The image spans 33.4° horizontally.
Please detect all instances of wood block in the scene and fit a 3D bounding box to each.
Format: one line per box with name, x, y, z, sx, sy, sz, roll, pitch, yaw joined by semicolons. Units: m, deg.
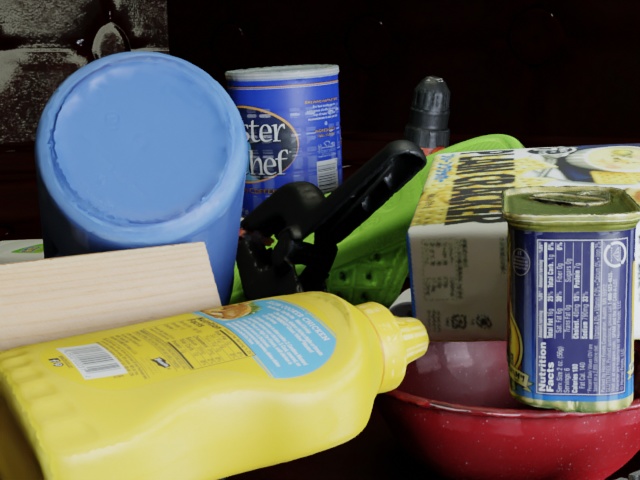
wood block;-0.151;0.067;0.495;0.205;0.091;0.090;-7;-20;-28

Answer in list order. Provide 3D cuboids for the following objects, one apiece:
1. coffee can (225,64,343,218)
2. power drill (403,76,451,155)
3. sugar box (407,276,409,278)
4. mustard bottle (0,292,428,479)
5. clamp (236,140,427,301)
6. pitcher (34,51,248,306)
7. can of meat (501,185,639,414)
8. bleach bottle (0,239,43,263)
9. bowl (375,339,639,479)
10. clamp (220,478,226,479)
coffee can;-0.031;-0.086;0.972;0.103;0.140;0.103;-3;12;0
power drill;0.150;-0.068;1.118;0.057;0.184;0.188;-6;20;-30
sugar box;0.105;0.009;1.020;0.093;0.048;0.177;-11;12;-44
mustard bottle;-0.036;0.060;0.444;0.191;0.058;0.096;-11;20;-30
clamp;-0.005;0.001;0.700;0.036;0.164;0.210;19;6;-26
pitcher;-0.114;-0.005;0.642;0.145;0.149;0.243;0;-18;-9
can of meat;0.110;0.023;0.478;0.057;0.084;0.102;0;9;9
bleach bottle;-0.202;0.028;0.907;0.251;0.068;0.102;2;9;34
bowl;0.097;0.086;0.533;0.162;0.055;0.162;-1;10;0
clamp;-0.060;0.119;0.414;0.120;0.039;0.171;1;12;41
